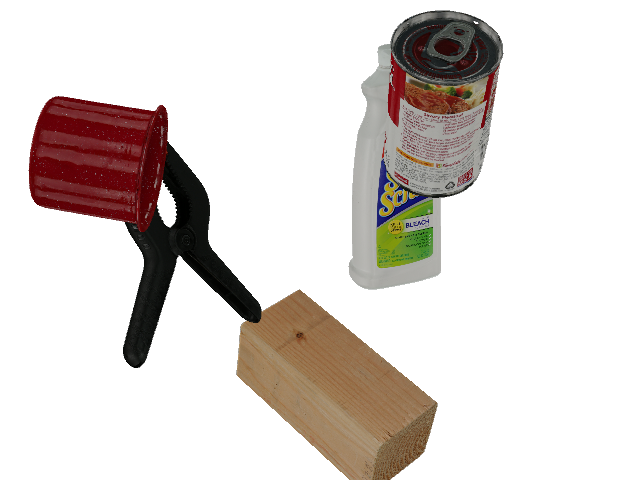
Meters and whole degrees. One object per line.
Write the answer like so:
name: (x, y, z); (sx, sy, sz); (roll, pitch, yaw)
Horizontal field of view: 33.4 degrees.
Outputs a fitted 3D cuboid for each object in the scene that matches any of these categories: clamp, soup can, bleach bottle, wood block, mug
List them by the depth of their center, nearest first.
soup can: (0.076, -0.085, 0.680); (0.068, 0.068, 0.102); (0, -40, 0)
mug: (-0.159, -0.062, 0.781); (0.081, 0.093, 0.117); (10, 19, 0)
clamp: (-0.130, 0.005, 1.020); (0.036, 0.210, 0.164); (-7, 0, 44)
bleach bottle: (0.074, -0.079, 1.121); (0.102, 0.251, 0.068); (-11, 23, -14)
wood block: (0.013, 0.157, 1.133); (0.090, 0.090, 0.206); (-30, 54, -34)
